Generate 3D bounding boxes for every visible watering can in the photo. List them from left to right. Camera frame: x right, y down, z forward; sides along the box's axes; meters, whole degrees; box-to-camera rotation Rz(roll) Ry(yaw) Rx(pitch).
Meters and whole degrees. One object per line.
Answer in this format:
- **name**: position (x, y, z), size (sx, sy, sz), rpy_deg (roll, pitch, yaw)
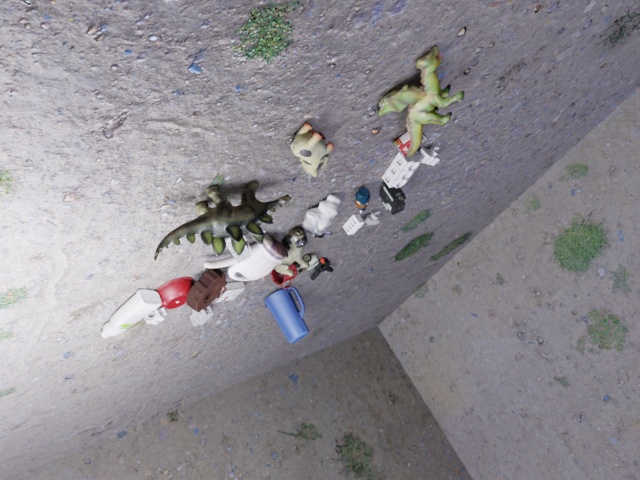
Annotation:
- **watering can**: position (-0.251, 0.070, 1.877), size (0.223, 0.105, 0.344), rpy_deg (-38, 155, 12)

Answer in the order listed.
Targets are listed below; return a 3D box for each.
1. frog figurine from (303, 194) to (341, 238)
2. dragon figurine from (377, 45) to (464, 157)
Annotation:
- **frog figurine**: position (0.006, -0.096, 1.914), size (0.137, 0.124, 0.158), rpy_deg (2, 104, -41)
- **dragon figurine**: position (0.286, -0.413, 1.602), size (0.242, 0.125, 0.401), rpy_deg (5, 138, -24)
